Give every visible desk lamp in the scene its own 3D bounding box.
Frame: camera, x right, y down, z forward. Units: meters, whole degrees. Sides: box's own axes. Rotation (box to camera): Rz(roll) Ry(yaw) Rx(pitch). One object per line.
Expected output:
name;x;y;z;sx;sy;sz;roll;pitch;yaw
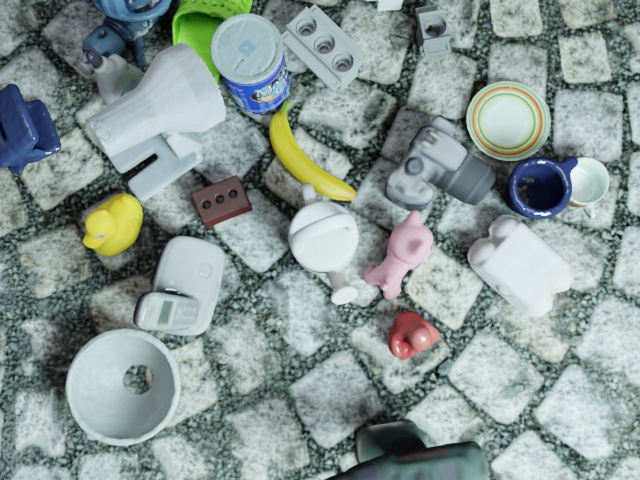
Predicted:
desk lamp;-0.231;-0.164;0.825;0.203;0.213;0.118;-37;84;-3

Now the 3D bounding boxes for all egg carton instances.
egg carton;0.302;0.040;0.868;0.150;0.069;0.107;41;86;5

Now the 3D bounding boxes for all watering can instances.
watering can;0.010;0.002;0.814;0.101;0.194;0.173;-41;85;-3

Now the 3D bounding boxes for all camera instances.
camera;0.188;-0.100;0.869;0.137;0.101;0.143;33;85;4

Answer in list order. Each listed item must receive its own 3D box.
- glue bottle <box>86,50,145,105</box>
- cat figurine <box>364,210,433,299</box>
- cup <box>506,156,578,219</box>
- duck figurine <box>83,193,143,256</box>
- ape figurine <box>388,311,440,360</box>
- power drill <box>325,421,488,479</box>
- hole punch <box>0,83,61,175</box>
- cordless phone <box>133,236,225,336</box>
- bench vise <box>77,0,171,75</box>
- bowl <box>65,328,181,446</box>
glue bottle;-0.306;-0.242;0.854;0.037;0.173;0.078;36;86;5
cat figurine;0.122;0.024;0.848;0.067;0.118;0.128;33;85;4
cup;0.329;-0.080;0.868;0.118;0.095;0.091;-39;85;-3
duck figurine;-0.323;-0.027;0.876;0.077;0.086;0.104;31;85;4
ape figurine;0.141;0.144;0.848;0.078;0.092;0.076;-1;84;1
power drill;0.099;0.308;0.773;0.229;0.208;0.076;-10;84;0
hole punch;-0.477;-0.171;0.891;0.101;0.091;0.108;-25;84;-2
cordless phone;-0.204;0.064;0.815;0.094;0.185;0.148;10;84;2
bench vise;-0.291;-0.344;0.841;0.121;0.220;0.207;12;84;2
bowl;-0.282;0.214;0.856;0.167;0.075;0.167;0;84;1
